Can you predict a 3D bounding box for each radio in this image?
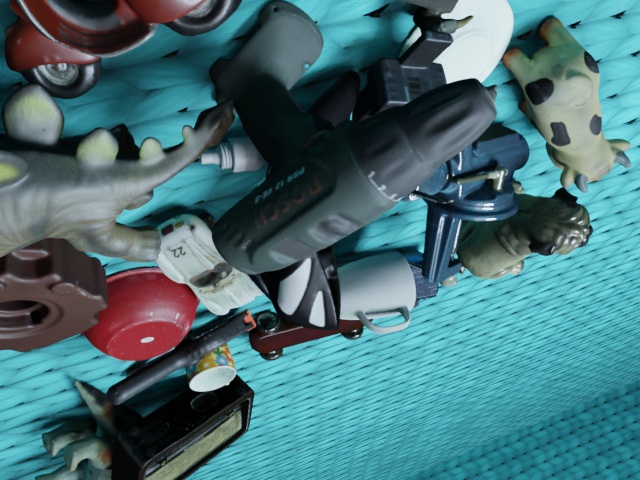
[{"bbox_3d":[-0.211,0.307,0.854,0.229,0.073,0.131,-27,143,-44],"label":"radio"}]

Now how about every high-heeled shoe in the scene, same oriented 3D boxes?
[{"bbox_3d":[0.012,-0.028,0.536,0.248,0.145,0.086,-57,177,18],"label":"high-heeled shoe"}]

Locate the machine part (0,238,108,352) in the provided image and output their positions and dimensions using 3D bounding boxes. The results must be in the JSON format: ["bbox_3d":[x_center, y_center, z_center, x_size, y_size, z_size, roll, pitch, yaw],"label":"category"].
[{"bbox_3d":[-0.309,0.060,0.543,0.179,0.056,0.179,-15,153,-8],"label":"machine part"}]

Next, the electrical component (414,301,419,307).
[{"bbox_3d":[0.147,0.102,0.935,0.094,0.021,0.063,-25,145,-1],"label":"electrical component"}]

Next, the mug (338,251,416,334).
[{"bbox_3d":[0.062,0.074,0.694,0.107,0.110,0.080,-9,147,-14],"label":"mug"}]

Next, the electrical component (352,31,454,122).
[{"bbox_3d":[0.084,-0.143,0.508,0.075,0.047,0.119,-3,168,-27],"label":"electrical component"}]

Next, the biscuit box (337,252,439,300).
[{"bbox_3d":[0.081,0.062,0.791,0.203,0.059,0.062,-6,108,-25],"label":"biscuit box"}]

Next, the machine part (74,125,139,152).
[{"bbox_3d":[-0.227,-0.056,0.477,0.139,0.039,0.084,-18,137,-8],"label":"machine part"}]

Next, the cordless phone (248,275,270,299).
[{"bbox_3d":[-0.001,-0.001,0.655,0.184,0.089,0.146,-32,145,0],"label":"cordless phone"}]

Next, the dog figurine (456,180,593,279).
[{"bbox_3d":[0.251,0.002,0.707,0.172,0.121,0.190,-52,177,12],"label":"dog figurine"}]

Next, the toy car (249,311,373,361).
[{"bbox_3d":[-0.013,0.131,0.846,0.202,0.053,0.089,-14,133,-10],"label":"toy car"}]

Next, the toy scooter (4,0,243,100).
[{"bbox_3d":[-0.145,-0.175,0.340,0.184,0.075,0.135,-25,145,8],"label":"toy scooter"}]

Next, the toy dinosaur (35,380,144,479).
[{"bbox_3d":[-0.346,0.352,0.884,0.192,0.131,0.404,-12,139,-49],"label":"toy dinosaur"}]

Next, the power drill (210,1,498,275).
[{"bbox_3d":[-0.001,-0.093,0.422,0.232,0.207,0.086,-39,150,23],"label":"power drill"}]

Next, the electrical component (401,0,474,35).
[{"bbox_3d":[0.108,-0.224,0.456,0.078,0.045,0.102,2,137,-37],"label":"electrical component"}]

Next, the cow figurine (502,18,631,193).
[{"bbox_3d":[0.286,-0.139,0.611,0.085,0.127,0.194,-31,144,14],"label":"cow figurine"}]

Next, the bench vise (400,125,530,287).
[{"bbox_3d":[0.156,-0.037,0.650,0.223,0.129,0.240,-26,131,-38],"label":"bench vise"}]

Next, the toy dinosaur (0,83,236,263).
[{"bbox_3d":[-0.277,-0.010,0.366,0.471,0.105,0.198,-25,153,-8],"label":"toy dinosaur"}]

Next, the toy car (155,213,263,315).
[{"bbox_3d":[-0.129,0.036,0.642,0.073,0.056,0.201,-28,145,3],"label":"toy car"}]
